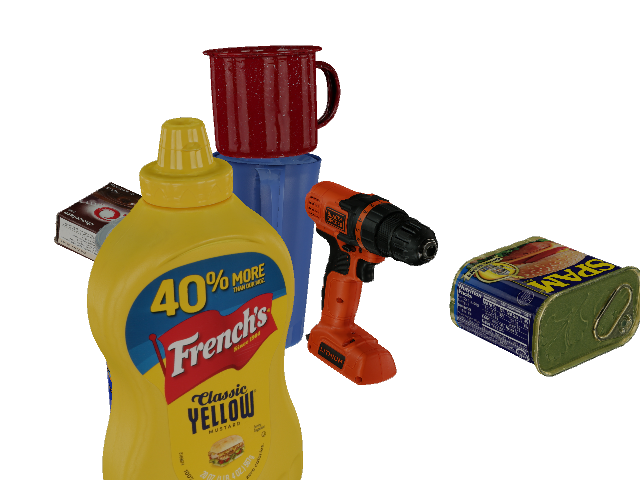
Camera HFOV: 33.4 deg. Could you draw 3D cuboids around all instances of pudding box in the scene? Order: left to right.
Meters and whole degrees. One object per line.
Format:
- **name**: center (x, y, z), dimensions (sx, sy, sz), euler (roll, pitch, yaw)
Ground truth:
- **pudding box**: center (-0.183, -0.007, 1.022), dimensions (0.113, 0.039, 0.089), euler (21, 29, 16)

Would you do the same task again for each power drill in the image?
- **power drill**: center (0.046, 0.046, 1.076), dimensions (0.057, 0.188, 0.185), euler (-8, 22, -33)

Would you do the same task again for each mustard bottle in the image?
- **mustard bottle**: center (-0.057, 0.039, 0.492), dimensions (0.096, 0.192, 0.058), euler (-12, 22, -27)

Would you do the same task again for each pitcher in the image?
- **pitcher**: center (-0.070, 0.011, 1.312), dimensions (0.145, 0.243, 0.148), euler (12, 15, 37)

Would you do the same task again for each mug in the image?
- **mug**: center (-0.034, -0.112, 0.846), dimensions (0.117, 0.081, 0.093), euler (-12, 16, -36)

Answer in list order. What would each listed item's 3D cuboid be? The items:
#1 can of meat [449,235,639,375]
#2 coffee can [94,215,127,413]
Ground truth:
- **can of meat**: center (0.149, 0.040, 0.713), dimensions (0.101, 0.057, 0.084), euler (-16, 26, -33)
- **coffee can**: center (-0.096, 0.060, 0.721), dimensions (0.103, 0.140, 0.103), euler (0, 21, 0)
